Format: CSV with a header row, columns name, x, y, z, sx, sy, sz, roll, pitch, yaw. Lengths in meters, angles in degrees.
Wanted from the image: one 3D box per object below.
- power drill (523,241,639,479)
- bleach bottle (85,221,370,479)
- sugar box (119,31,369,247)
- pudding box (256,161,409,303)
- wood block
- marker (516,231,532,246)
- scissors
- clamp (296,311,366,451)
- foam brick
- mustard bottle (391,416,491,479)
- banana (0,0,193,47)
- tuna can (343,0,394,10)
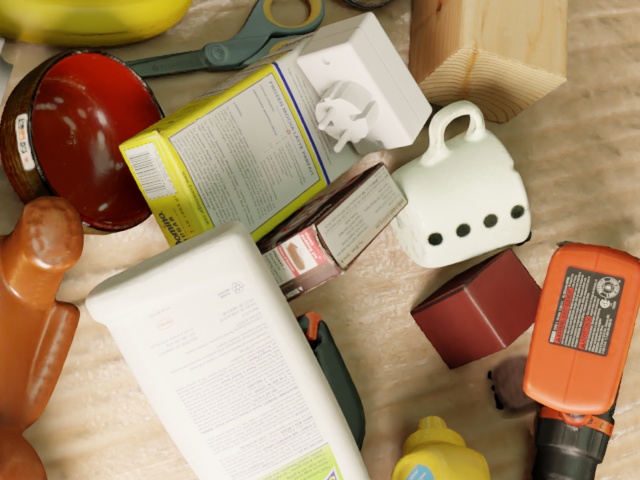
name,x,y,z,sx,sy,sz,roll,pitch,yaw
power drill,0.169,0.094,0.700,0.057,0.187,0.184,11,73,16
bleach bottle,-0.034,0.121,0.615,0.102,0.068,0.251,-25,98,-1
sugar box,-0.039,-0.062,0.694,0.175,0.048,0.093,-40,113,-43
pudding box,-0.005,0.001,0.673,0.039,0.090,0.113,54,34,-8
wood block,0.130,-0.208,0.818,0.090,0.091,0.206,13,70,-19
marker,0.104,-0.020,0.789,0.121,0.020,0.020,17,68,-18
scissors,-0.069,-0.146,0.755,0.201,0.016,0.096,3,72,-23
clamp,-0.027,0.149,0.671,0.164,0.036,0.210,5,76,-23
foam brick,0.111,0.048,0.739,0.052,0.078,0.051,-35,89,-28
mustard bottle,0.074,0.180,0.631,0.058,0.096,0.191,9,36,-8
banana,-0.163,-0.158,0.708,0.197,0.037,0.070,-12,62,-27
tuna can,0.039,-0.219,0.802,0.085,0.034,0.086,5,82,-35
